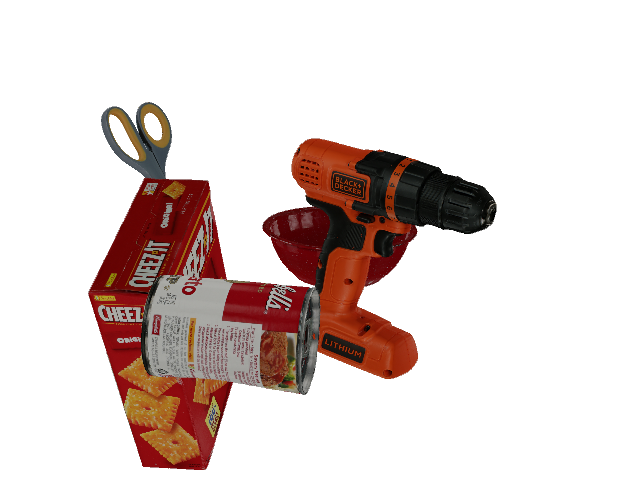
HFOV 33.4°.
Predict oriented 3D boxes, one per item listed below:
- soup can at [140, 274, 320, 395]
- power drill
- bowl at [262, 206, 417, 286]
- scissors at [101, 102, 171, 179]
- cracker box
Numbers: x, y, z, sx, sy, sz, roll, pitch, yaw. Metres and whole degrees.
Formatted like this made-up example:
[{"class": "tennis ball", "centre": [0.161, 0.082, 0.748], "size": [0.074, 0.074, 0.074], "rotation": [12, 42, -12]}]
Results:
[{"class": "soup can", "centre": [-0.055, 0.059, 0.680], "size": [0.102, 0.068, 0.068], "rotation": [5, 1, 9]}, {"class": "power drill", "centre": [0.053, 0.017, 0.896], "size": [0.185, 0.188, 0.057], "rotation": [19, 25, 32]}, {"class": "bowl", "centre": [0.020, 0.010, 1.116], "size": [0.162, 0.055, 0.162], "rotation": [1, 17, -1]}, {"class": "scissors", "centre": [-0.172, -0.072, 1.206], "size": [0.016, 0.201, 0.096], "rotation": [-20, 21, 43]}, {"class": "cracker box", "centre": [-0.131, 0.076, 0.966], "size": [0.072, 0.214, 0.164], "rotation": [1, 38, 10]}]
